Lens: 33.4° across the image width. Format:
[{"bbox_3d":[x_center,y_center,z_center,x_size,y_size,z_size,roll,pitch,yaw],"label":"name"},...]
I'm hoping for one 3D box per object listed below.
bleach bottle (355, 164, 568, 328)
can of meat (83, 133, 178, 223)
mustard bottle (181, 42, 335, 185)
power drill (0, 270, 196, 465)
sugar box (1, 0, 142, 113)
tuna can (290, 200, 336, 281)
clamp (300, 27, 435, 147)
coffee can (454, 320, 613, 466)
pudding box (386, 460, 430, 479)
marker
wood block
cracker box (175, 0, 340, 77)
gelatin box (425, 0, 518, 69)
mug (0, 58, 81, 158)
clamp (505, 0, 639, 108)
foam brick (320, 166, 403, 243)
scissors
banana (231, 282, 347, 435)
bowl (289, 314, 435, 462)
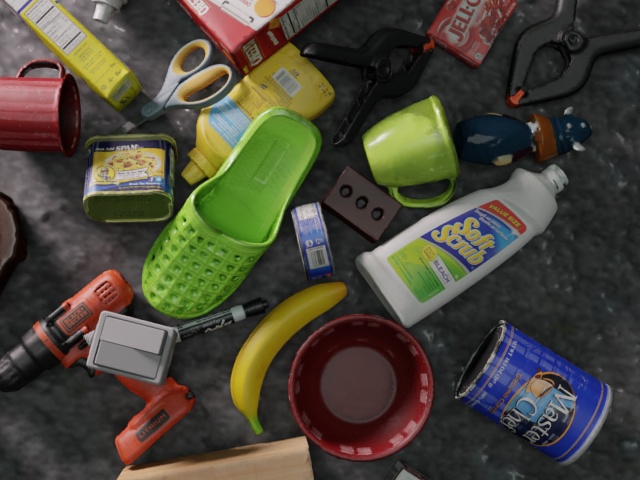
[{"bbox_3d":[0.169,-0.010,1.207,0.250,0.068,0.102,-36,89,-6],"label":"bleach bottle"},{"bbox_3d":[-0.209,-0.067,1.178,0.102,0.057,0.084,-2,54,-3],"label":"can of meat"},{"bbox_3d":[-0.081,-0.132,1.205,0.191,0.058,0.096,-43,87,-4],"label":"mustard bottle"},{"bbox_3d":[-0.244,0.154,1.180,0.184,0.057,0.187,-40,89,-4],"label":"power drill"},{"bbox_3d":[-0.279,-0.222,1.185,0.176,0.093,0.048,41,85,1],"label":"sugar box"},{"bbox_3d":[-0.008,0.001,1.186,0.033,0.086,0.086,-13,87,-2],"label":"tuna can"},{"bbox_3d":[0.061,-0.179,1.201,0.171,0.039,0.120,-20,113,-27],"label":"clamp"},{"bbox_3d":[0.234,0.168,1.177,0.140,0.103,0.103,32,86,0],"label":"coffee can"},{"bbox_3d":[0.098,0.319,1.194,0.090,0.039,0.113,33,88,-2],"label":"pudding box"},{"bbox_3d":[-0.116,0.091,1.209,0.121,0.020,0.020,-19,87,-4],"label":"marker"},{"bbox_3d":[-0.108,0.279,1.163,0.206,0.090,0.091,-9,88,-3],"label":"wood block"},{"bbox_3d":[-0.056,-0.311,1.192,0.213,0.072,0.164,-40,69,-3],"label":"cracker box"},{"bbox_3d":[0.175,-0.255,1.237,0.073,0.030,0.089,32,86,1],"label":"gelatin box"},{"bbox_3d":[-0.316,-0.150,1.186,0.081,0.093,0.117,2,70,2],"label":"mug"},{"bbox_3d":[0.300,-0.227,1.237,0.164,0.036,0.210,37,87,1],"label":"clamp"},{"bbox_3d":[0.046,-0.040,1.207,0.078,0.051,0.053,35,85,0],"label":"foam brick"},{"bbox_3d":[-0.188,-0.165,1.215,0.202,0.016,0.096,-18,63,15],"label":"scissors"},{"bbox_3d":[-0.047,0.119,1.204,0.069,0.037,0.198,33,87,-18],"label":"banana"},{"bbox_3d":[0.045,0.164,1.193,0.162,0.055,0.162,0,86,-2],"label":"bowl"}]
